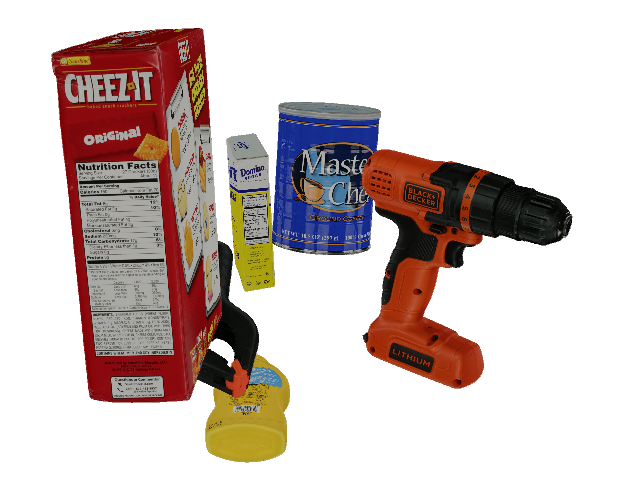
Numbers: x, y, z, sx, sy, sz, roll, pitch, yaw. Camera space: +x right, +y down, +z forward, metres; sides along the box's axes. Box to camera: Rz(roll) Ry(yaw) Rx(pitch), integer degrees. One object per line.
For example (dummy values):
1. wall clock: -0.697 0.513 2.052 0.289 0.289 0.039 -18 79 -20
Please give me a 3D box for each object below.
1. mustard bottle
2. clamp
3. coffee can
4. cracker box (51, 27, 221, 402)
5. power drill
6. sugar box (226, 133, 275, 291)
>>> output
1. mustard bottle: -0.087 0.198 1.334 0.096 0.058 0.191 -1 25 1
2. clamp: -0.098 0.064 0.934 0.120 0.039 0.172 -29 54 -24
3. coffee can: 0.005 -0.065 1.077 0.103 0.140 0.103 4 12 -1
4. cracker box: -0.112 -0.024 0.692 0.072 0.214 0.164 -2 14 3
5. power drill: 0.113 0.026 0.904 0.185 0.188 0.057 19 24 31
6. sugar box: -0.088 -0.035 1.331 0.048 0.176 0.093 -9 24 -10
